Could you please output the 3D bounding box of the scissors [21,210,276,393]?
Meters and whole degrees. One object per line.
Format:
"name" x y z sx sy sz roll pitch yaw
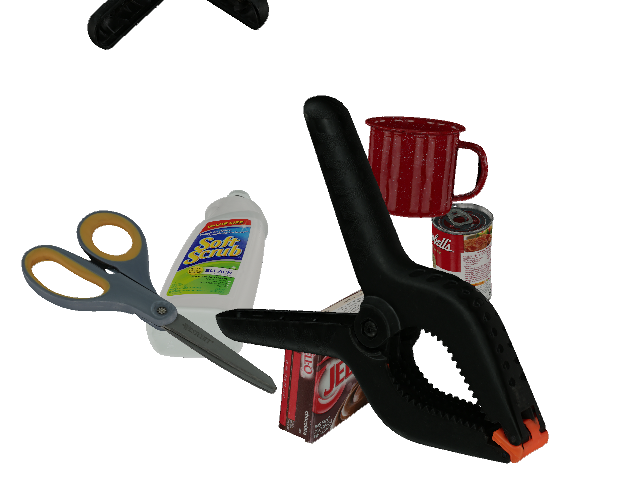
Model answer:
"scissors" -0.108 0.035 0.739 0.202 0.096 0.016 19 -40 9

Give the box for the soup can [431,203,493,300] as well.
"soup can" 0.160 0.018 1.200 0.068 0.102 0.068 -4 30 2

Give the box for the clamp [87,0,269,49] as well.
"clamp" -0.091 -0.191 0.758 0.120 0.039 0.171 3 45 2

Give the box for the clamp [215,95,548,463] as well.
"clamp" 0.036 0.032 0.562 0.210 0.165 0.036 35 31 30

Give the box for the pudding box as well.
"pudding box" 0.014 0.098 0.863 0.039 0.090 0.113 19 27 28

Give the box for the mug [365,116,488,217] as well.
"mug" 0.097 -0.067 0.990 0.117 0.081 0.093 7 14 12

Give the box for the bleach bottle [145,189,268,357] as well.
"bleach bottle" -0.115 0.023 1.170 0.102 0.068 0.250 0 35 5
